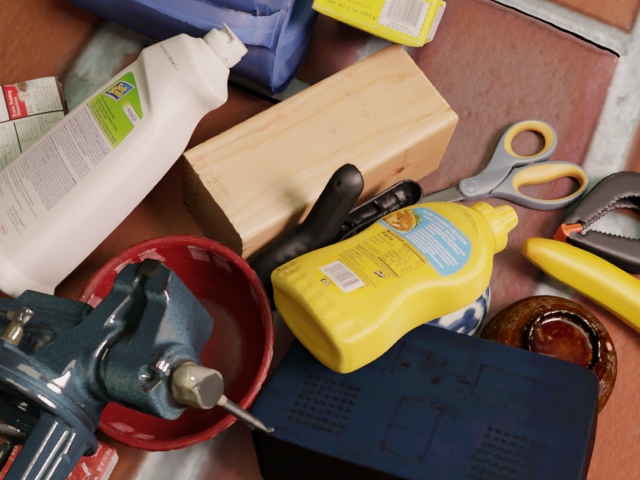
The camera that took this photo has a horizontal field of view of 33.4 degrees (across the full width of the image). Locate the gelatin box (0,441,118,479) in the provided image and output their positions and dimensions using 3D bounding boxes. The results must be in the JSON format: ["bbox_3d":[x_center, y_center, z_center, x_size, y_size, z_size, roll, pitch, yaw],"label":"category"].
[{"bbox_3d":[-0.199,0.178,0.770,0.073,0.030,0.089,23,64,5],"label":"gelatin box"}]

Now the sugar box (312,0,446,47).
[{"bbox_3d":[0.055,-0.200,0.904,0.093,0.176,0.048,22,107,3],"label":"sugar box"}]

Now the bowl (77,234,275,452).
[{"bbox_3d":[-0.106,0.080,0.798,0.162,0.055,0.162,-4,72,12],"label":"bowl"}]

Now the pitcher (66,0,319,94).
[{"bbox_3d":[-0.122,-0.224,0.908,0.243,0.149,0.145,21,70,7],"label":"pitcher"}]

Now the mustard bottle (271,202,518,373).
[{"bbox_3d":[0.067,0.020,0.778,0.191,0.058,0.096,-27,43,-22],"label":"mustard bottle"}]

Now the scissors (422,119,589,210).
[{"bbox_3d":[0.133,-0.061,0.927,0.201,0.016,0.096,-1,64,-7],"label":"scissors"}]

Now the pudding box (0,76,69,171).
[{"bbox_3d":[-0.259,-0.081,0.881,0.113,0.039,0.090,-15,69,-11],"label":"pudding box"}]

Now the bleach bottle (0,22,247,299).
[{"bbox_3d":[-0.154,-0.066,0.809,0.251,0.068,0.103,-40,58,6],"label":"bleach bottle"}]

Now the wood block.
[{"bbox_3d":[-0.002,-0.063,0.872,0.205,0.091,0.090,-30,72,-19],"label":"wood block"}]

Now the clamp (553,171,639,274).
[{"bbox_3d":[0.305,-0.013,0.912,0.209,0.036,0.164,-16,68,-12],"label":"clamp"}]

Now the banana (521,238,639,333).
[{"bbox_3d":[0.253,0.054,0.863,0.198,0.069,0.037,38,109,18],"label":"banana"}]

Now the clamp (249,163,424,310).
[{"bbox_3d":[-0.005,0.001,0.815,0.171,0.120,0.039,-40,63,12],"label":"clamp"}]
